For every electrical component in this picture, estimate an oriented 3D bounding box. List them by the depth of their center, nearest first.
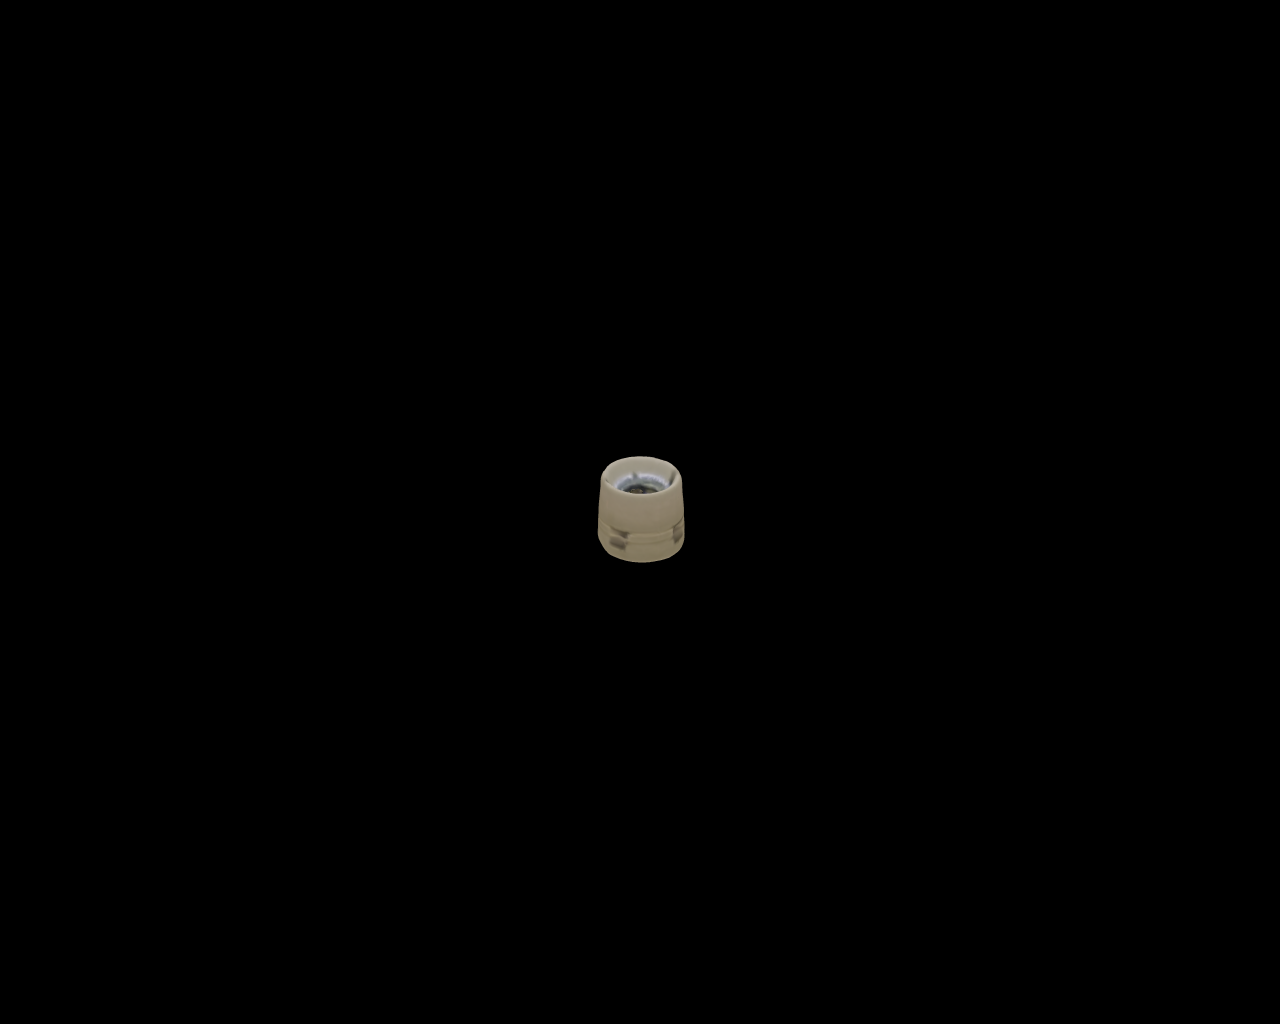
[{"bbox_3d":[0.001,-0.003,0.650,0.055,0.047,0.055,0,32,0],"label":"electrical component"}]
